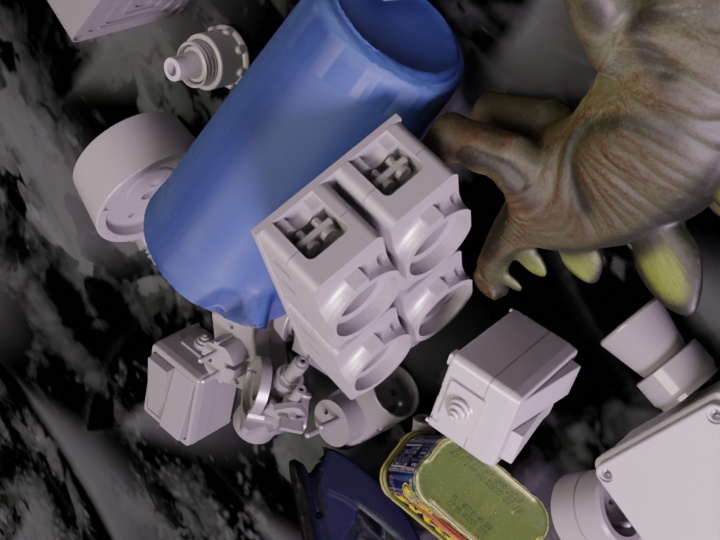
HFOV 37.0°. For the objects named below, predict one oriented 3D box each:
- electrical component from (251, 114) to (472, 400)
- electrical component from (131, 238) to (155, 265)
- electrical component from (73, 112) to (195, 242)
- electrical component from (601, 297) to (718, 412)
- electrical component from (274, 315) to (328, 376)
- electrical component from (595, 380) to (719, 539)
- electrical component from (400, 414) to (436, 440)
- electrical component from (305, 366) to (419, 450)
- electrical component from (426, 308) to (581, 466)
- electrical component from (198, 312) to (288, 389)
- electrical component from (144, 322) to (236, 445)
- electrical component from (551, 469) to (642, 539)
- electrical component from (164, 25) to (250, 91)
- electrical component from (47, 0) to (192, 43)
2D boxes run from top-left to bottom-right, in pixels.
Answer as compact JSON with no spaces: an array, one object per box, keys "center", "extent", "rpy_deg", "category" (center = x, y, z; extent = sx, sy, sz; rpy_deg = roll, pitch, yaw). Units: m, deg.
[{"center":[0.010,0.004,0.662],"extent":[0.060,0.105,0.186],"rpy_deg":[45,167,22],"category":"electrical component"},{"center":[-0.180,-0.033,0.928],"extent":[0.040,0.040,0.078],"rpy_deg":[-25,91,46],"category":"electrical component"},{"center":[-0.177,-0.080,0.860],"extent":[0.060,0.108,0.108],"rpy_deg":[54,135,18],"category":"electrical component"},{"center":[0.177,0.050,0.637],"extent":[0.055,0.045,0.045],"rpy_deg":[51,134,12],"category":"electrical component"},{"center":[-0.032,0.043,0.826],"extent":[0.055,0.048,0.066],"rpy_deg":[32,128,18],"category":"electrical component"},{"center":[0.214,0.129,0.631],"extent":[0.108,0.056,0.109],"rpy_deg":[55,135,9],"category":"electrical component"},{"center":[0.045,0.138,0.800],"extent":[0.048,0.048,0.062],"rpy_deg":[18,112,36],"category":"electrical component"},{"center":[-0.007,0.109,0.808],"extent":[0.077,0.079,0.043],"rpy_deg":[-37,76,45],"category":"electrical component"},{"center":[0.091,0.079,0.692],"extent":[0.061,0.096,0.061],"rpy_deg":[33,128,23],"category":"electrical component"},{"center":[-0.102,0.068,0.878],"extent":[0.047,0.077,0.065],"rpy_deg":[15,119,37],"category":"electrical component"},{"center":[-0.149,0.097,0.945],"extent":[0.062,0.061,0.096],"rpy_deg":[34,129,26],"category":"electrical component"},{"center":[0.163,0.200,0.714],"extent":[0.074,0.052,0.138],"rpy_deg":[-24,92,46],"category":"electrical component"},{"center":[-0.117,-0.154,0.799],"extent":[0.048,0.062,0.048],"rpy_deg":[19,120,36],"category":"electrical component"},{"center":[-0.169,-0.219,0.782],"extent":[0.078,0.113,0.057],"rpy_deg":[-33,88,45],"category":"electrical component"}]
